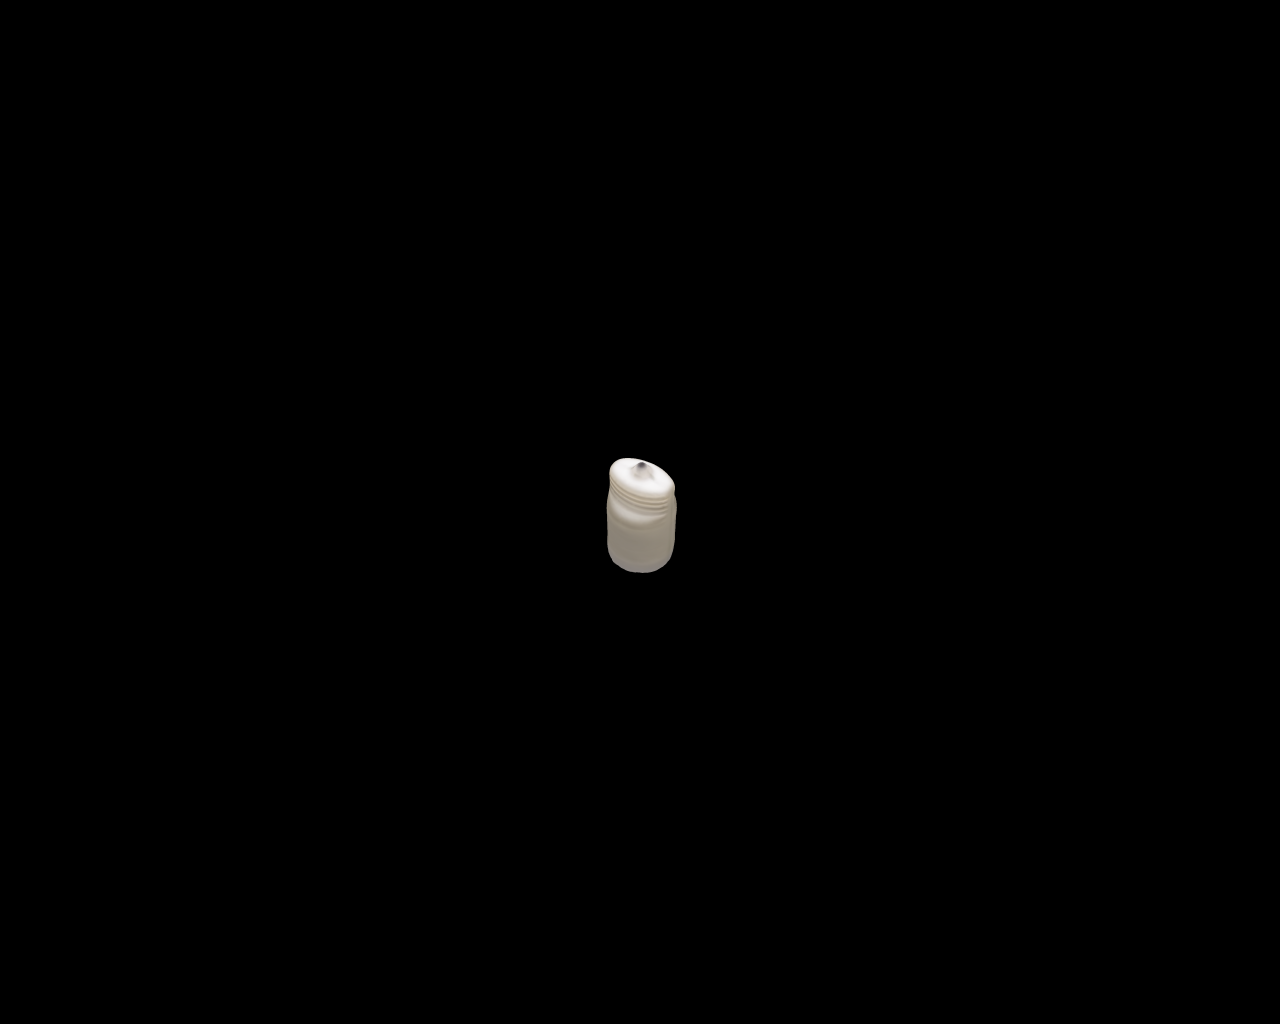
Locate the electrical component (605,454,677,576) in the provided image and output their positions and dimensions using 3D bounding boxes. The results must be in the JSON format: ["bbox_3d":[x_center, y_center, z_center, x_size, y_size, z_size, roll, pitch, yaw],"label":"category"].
[{"bbox_3d":[0.001,-0.003,0.650,0.043,0.043,0.080,0,-40,0],"label":"electrical component"}]
